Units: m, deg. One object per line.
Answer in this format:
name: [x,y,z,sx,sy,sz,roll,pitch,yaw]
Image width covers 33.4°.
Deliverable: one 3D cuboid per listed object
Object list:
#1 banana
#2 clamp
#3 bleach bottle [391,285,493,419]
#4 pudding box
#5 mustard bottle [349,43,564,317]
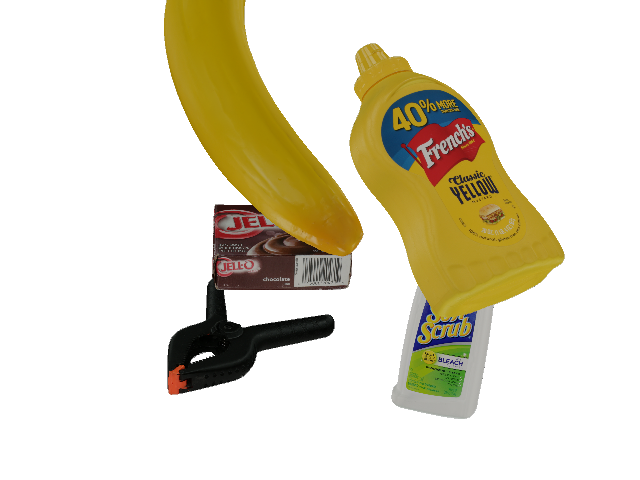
banana: [-0.033,-0.077,0.486,0.069,0.198,0.037,-9,-30,-7]
clamp: [-0.089,0.108,1.152,0.165,0.036,0.209,13,28,18]
bleach bottle: [0.145,0.072,1.216,0.103,0.251,0.068,9,14,16]
pudding box: [-0.034,0.004,0.896,0.113,0.039,0.090,2,30,-7]
mustard bottle: [0.073,-0.049,0.695,0.096,0.192,0.058,-17,-21,-28]
